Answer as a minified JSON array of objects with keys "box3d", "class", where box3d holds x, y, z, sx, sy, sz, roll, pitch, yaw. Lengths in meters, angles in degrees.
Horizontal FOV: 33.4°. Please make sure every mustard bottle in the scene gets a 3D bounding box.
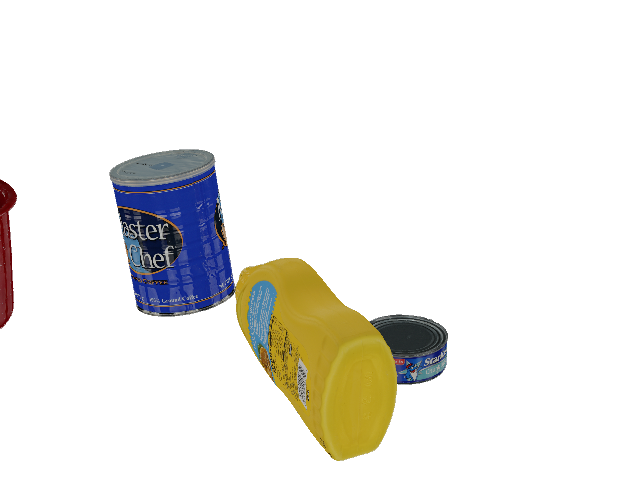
[{"box3d":[-0.015,0.067,0.765,0.058,0.096,0.192,-13,29,-23],"class":"mustard bottle"}]

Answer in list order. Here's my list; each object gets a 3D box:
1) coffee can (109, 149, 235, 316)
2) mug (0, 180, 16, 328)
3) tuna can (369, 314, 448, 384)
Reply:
[{"box3d":[-0.145,-0.009,1.056,0.103,0.140,0.103,-7,19,2],"class":"coffee can"},{"box3d":[-0.235,0.016,0.635,0.093,0.081,0.117,17,28,27],"class":"mug"},{"box3d":[0.080,0.105,1.032,0.086,0.034,0.086,-1,22,0],"class":"tuna can"}]
